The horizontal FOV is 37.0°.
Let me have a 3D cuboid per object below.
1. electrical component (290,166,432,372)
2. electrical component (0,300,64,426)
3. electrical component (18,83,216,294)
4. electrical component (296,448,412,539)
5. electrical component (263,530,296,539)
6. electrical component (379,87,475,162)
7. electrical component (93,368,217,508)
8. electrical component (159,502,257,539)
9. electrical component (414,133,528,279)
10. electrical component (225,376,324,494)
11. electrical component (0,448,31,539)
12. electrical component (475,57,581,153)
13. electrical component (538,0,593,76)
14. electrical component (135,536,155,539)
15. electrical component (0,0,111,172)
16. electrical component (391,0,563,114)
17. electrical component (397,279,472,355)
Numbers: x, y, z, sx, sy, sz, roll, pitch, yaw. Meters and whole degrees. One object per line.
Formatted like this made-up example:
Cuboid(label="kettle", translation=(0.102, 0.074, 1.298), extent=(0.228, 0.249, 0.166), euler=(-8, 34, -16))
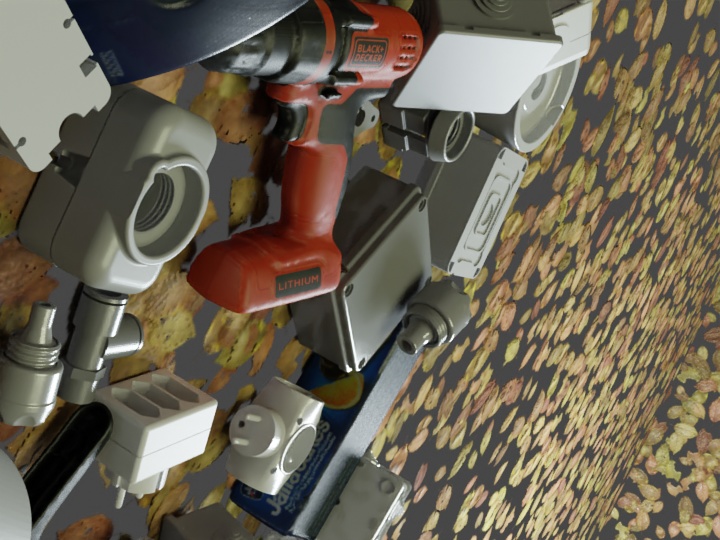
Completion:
Cuboid(label="electrical component", translation=(0.000, 0.000, 0.786), extent=(0.108, 0.056, 0.108), euler=(-49, 151, -28))
Cuboid(label="electrical component", translation=(-0.165, 0.045, 0.539), extent=(0.035, 0.035, 0.061), euler=(-4, 115, -62))
Cuboid(label="electrical component", translation=(-0.114, -0.039, 0.524), extent=(0.095, 0.059, 0.054), euler=(-65, 155, 3))
Cuboid(label="electrical component", translation=(-0.017, 0.193, 0.893), extent=(0.099, 0.100, 0.048), euler=(-59, 168, -9))
Cuboid(label="electrical component", translation=(-0.057, 0.258, 0.928), extent=(0.078, 0.058, 0.057), euler=(-24, 132, -54))
Cuboid(label="electrical component", translation=(0.049, -0.107, 0.776), extent=(0.048, 0.055, 0.066), euler=(-50, 152, -25))
Cuboid(label="electrical component", translation=(-0.132, 0.109, 0.649), extent=(0.066, 0.047, 0.076), euler=(-15, 128, -58))
Cuboid(label="electrical component", translation=(-0.102, 0.226, 0.764), extent=(0.048, 0.100, 0.099), euler=(-12, 126, -44))
Cuboid(label="electrical component", translation=(0.082, -0.056, 0.887), extent=(0.078, 0.057, 0.113), euler=(10, 105, -64))
Cuboid(label="electrical component", translation=(-0.069, 0.119, 0.782), extent=(0.077, 0.044, 0.079), euler=(-62, 155, -2))
Cuboid(label="electrical component", translation=(-0.196, 0.114, 0.466), extent=(0.108, 0.108, 0.060), euler=(-58, 161, -10))
Cuboid(label="electrical component", translation=(0.127, -0.156, 0.873), extent=(0.108, 0.060, 0.108), euler=(-44, 149, -35))
Cuboid(label="electrical component", translation=(0.120, -0.192, 0.795), extent=(0.062, 0.096, 0.061), euler=(-24, 144, -9))
Cuboid(label="electrical component", translation=(-0.152, 0.219, 0.702), extent=(0.062, 0.061, 0.096), euler=(-1, 115, -62))
Cuboid(label="electrical component", translation=(-0.147, -0.091, 0.417), extent=(0.050, 0.056, 0.089), euler=(-52, 153, -21))
Cuboid(label="electrical component", translation=(0.072, -0.148, 0.711), extent=(0.100, 0.048, 0.099), euler=(1, 157, -20))
Cuboid(label="electrical component", translation=(0.052, 0.038, 0.801), extent=(0.062, 0.043, 0.043), euler=(-42, 148, -36))
